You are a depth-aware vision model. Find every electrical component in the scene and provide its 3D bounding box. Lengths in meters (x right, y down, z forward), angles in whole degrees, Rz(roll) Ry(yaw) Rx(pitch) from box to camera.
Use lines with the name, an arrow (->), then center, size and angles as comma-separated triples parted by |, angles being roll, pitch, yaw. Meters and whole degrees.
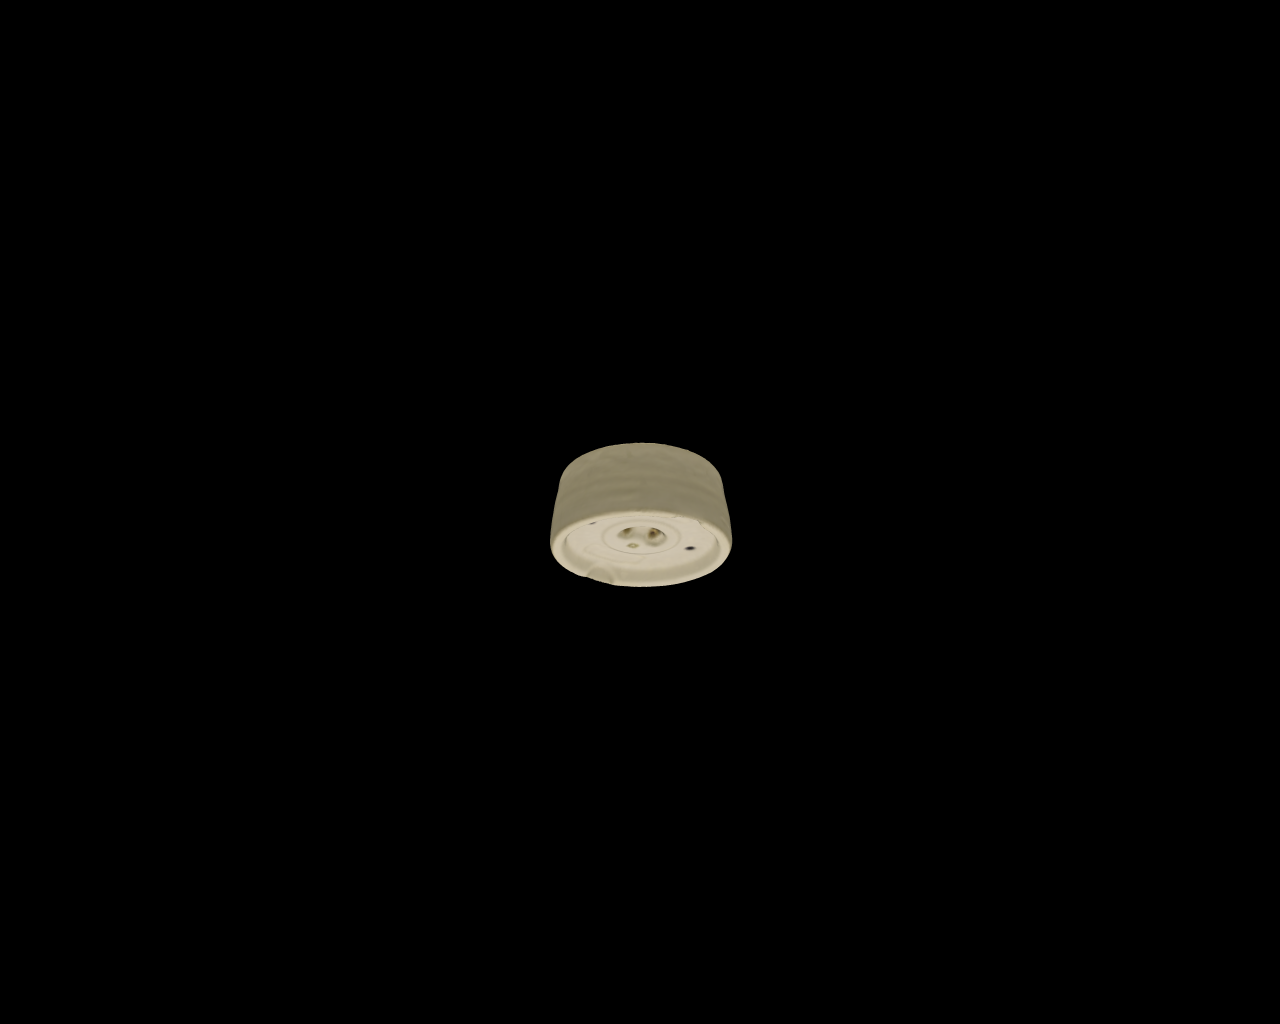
electrical component -> 0.001, -0.003, 0.650 | 0.108, 0.060, 0.108 | 0, -27, 0
